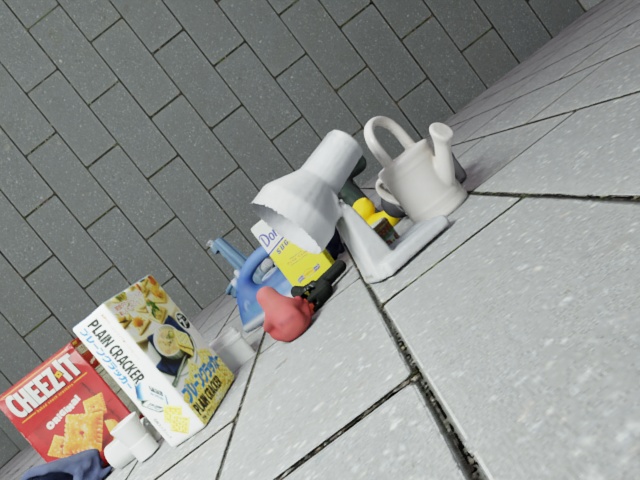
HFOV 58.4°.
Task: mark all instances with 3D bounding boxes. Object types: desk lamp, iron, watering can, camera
[{"bbox_3d":[0.037,-0.039,0.828,0.203,0.213,0.118,-39,5,-15],"label":"desk lamp"},{"bbox_3d":[-0.107,0.079,1.220,0.258,0.141,0.119,-36,5,18],"label":"iron"},{"bbox_3d":[0.149,-0.124,0.928,0.172,0.194,0.101,-36,6,26],"label":"watering can"},{"bbox_3d":[0.180,-0.106,1.094,0.143,0.101,0.136,-41,6,-32],"label":"camera"}]

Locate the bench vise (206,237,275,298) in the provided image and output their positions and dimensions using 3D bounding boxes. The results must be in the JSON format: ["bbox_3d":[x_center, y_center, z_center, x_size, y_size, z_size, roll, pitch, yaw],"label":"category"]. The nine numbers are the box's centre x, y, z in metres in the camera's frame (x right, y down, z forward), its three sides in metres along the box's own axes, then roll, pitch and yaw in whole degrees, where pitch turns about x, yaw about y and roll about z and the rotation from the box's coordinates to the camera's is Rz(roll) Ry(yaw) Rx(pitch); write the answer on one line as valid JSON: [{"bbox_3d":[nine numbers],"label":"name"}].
[{"bbox_3d":[-0.179,0.064,1.427,0.207,0.220,0.122,-34,6,36],"label":"bench vise"}]

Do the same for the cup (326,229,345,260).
[{"bbox_3d":[0.012,0.005,1.323,0.091,0.095,0.118,-37,5,8],"label":"cup"}]

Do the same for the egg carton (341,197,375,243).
[{"bbox_3d":[0.087,-0.056,1.502,0.107,0.069,0.150,-35,6,32],"label":"egg carton"}]

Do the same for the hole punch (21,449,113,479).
[{"bbox_3d":[-0.410,0.378,0.926,0.108,0.091,0.101,-34,6,37],"label":"hole punch"}]

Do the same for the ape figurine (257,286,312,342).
[{"bbox_3d":[-0.061,0.109,0.886,0.078,0.092,0.076,-38,5,3],"label":"ape figurine"}]

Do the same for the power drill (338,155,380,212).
[{"bbox_3d":[0.054,-0.107,1.388,0.230,0.208,0.075,-41,6,-34],"label":"power drill"}]

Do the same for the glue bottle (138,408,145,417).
[{"bbox_3d":[-0.316,0.243,1.018,0.078,0.173,0.037,-39,5,-13],"label":"glue bottle"}]

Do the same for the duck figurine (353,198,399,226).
[{"bbox_3d":[0.108,-0.051,1.197,0.104,0.086,0.078,-33,7,44],"label":"duck figurine"}]
